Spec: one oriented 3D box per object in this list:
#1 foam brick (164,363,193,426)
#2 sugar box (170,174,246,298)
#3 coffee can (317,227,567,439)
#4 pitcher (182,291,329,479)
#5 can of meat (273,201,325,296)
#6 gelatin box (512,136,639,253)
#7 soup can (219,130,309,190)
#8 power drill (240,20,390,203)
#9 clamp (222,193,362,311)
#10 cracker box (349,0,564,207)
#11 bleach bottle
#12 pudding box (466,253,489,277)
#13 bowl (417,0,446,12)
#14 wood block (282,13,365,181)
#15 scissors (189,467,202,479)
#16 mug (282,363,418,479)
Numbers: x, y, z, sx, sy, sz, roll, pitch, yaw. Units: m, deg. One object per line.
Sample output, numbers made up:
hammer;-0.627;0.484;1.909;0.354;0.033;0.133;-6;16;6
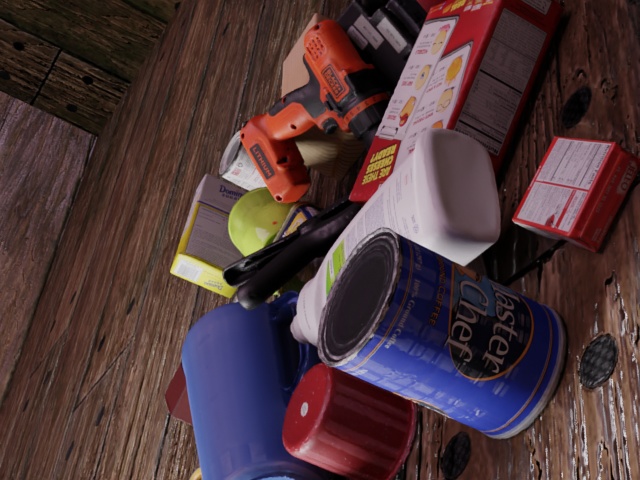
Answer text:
foam brick;-0.160;0.198;1.354;0.051;0.053;0.078;-63;19;5
sugar box;-0.142;-0.008;1.483;0.048;0.093;0.176;-56;15;37
coffee can;0.084;0.066;0.741;0.103;0.140;0.103;-52;22;32
pitcher;-0.054;0.166;1.008;0.243;0.145;0.149;-108;7;-59
can of meat;-0.016;0.017;1.196;0.102;0.057;0.084;-60;21;11
gelatin box;0.185;-0.035;0.771;0.073;0.030;0.089;-63;19;0
soup can;-0.075;-0.095;1.420;0.069;0.102;0.068;-53;22;32
power drill;0.005;-0.117;1.161;0.188;0.057;0.184;-38;76;42
clamp;-0.007;0.001;1.067;0.210;0.036;0.164;-32;12;1
cracker box;0.123;-0.121;0.981;0.213;0.072;0.164;-68;18;-6
bleach bottle;0.047;0.017;0.886;0.251;0.068;0.102;-43;42;47
pudding box;0.100;0.057;0.868;0.090;0.039;0.113;-53;24;29
bowl;0.102;-0.249;1.220;0.162;0.055;0.162;-52;22;31
wood block;0.010;-0.181;1.324;0.091;0.090;0.206;-52;23;33
scissors;-0.113;0.253;1.216;0.202;0.016;0.096;-59;20;15
mug;0.026;0.142;0.888;0.093;0.081;0.117;-10;57;67
